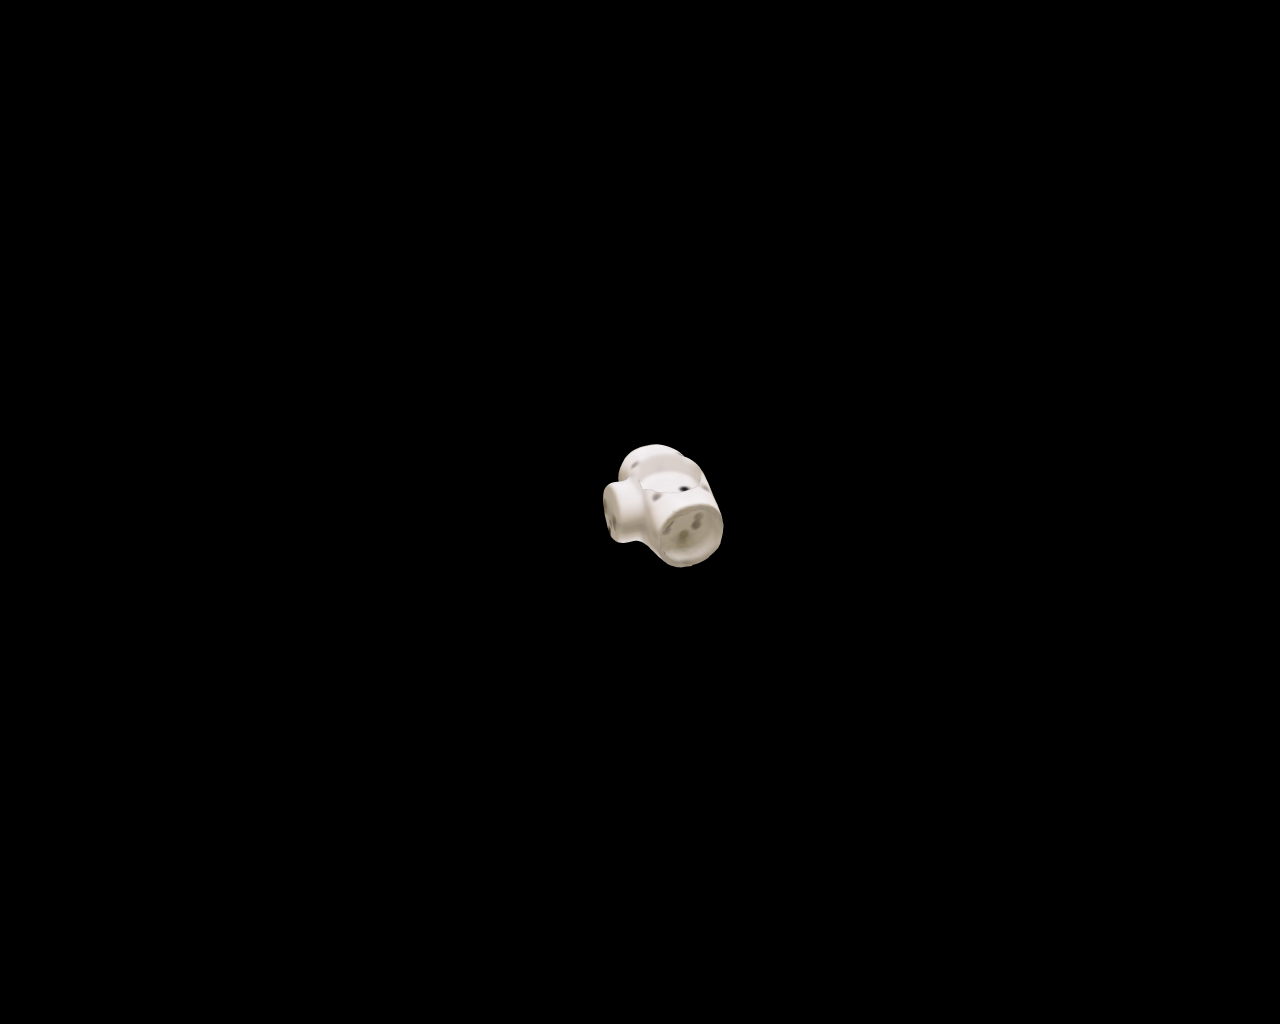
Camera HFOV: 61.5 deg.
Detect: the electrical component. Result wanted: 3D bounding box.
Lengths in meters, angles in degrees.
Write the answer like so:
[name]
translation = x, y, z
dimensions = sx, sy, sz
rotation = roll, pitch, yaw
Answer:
[electrical component]
translation = 0.001, -0.003, 0.650
dimensions = 0.079, 0.044, 0.077
rotation = -10, 35, -15
